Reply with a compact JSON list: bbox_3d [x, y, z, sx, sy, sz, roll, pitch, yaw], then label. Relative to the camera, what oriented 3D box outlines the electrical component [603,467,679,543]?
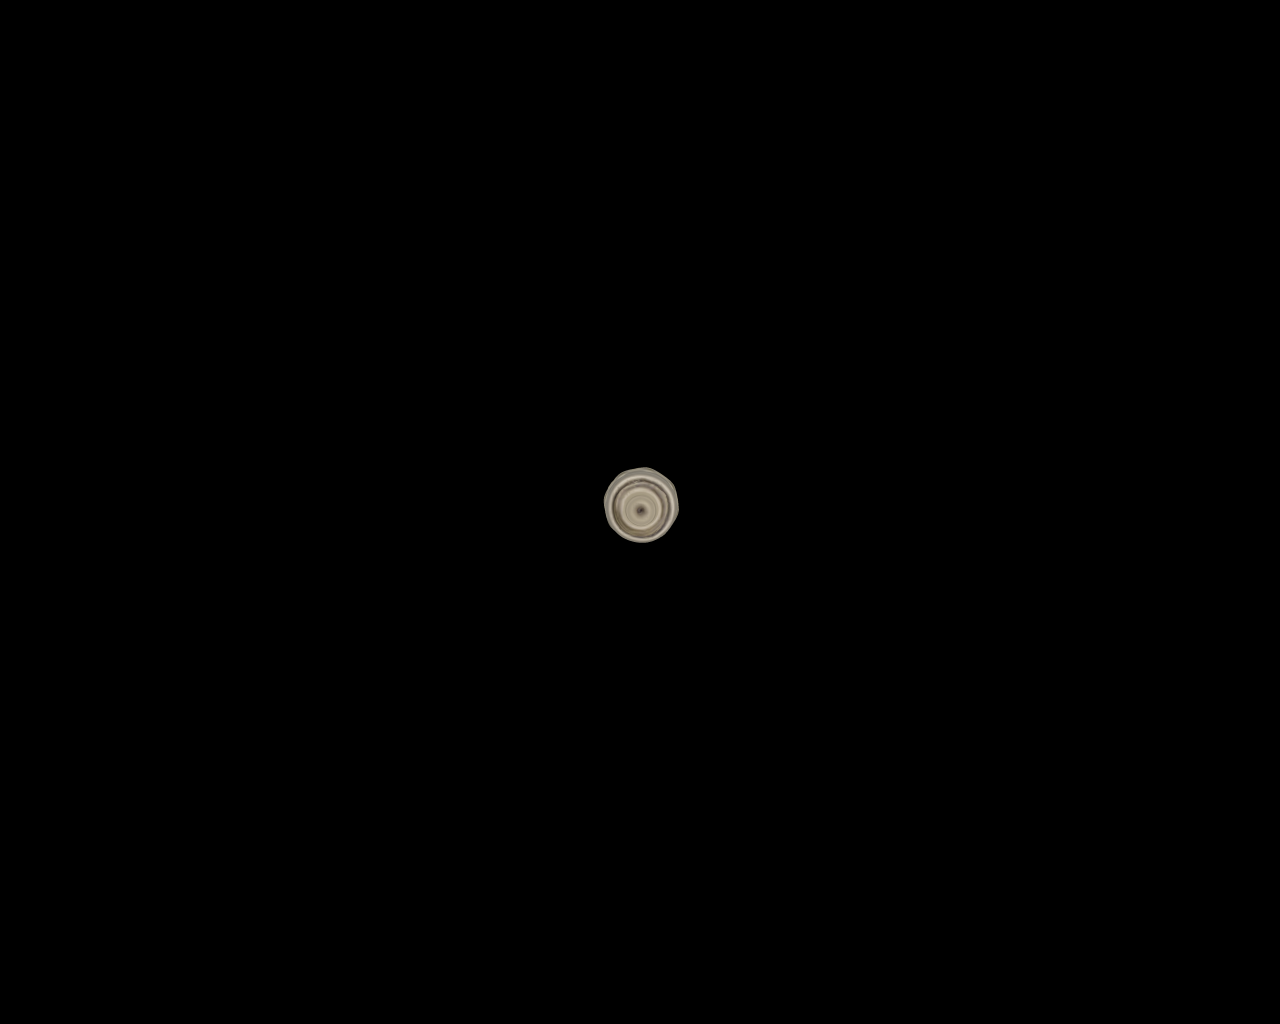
[{"bbox_3d":[0.001,-0.003,0.650,0.048,0.048,0.062,0,5,0],"label":"electrical component"}]
